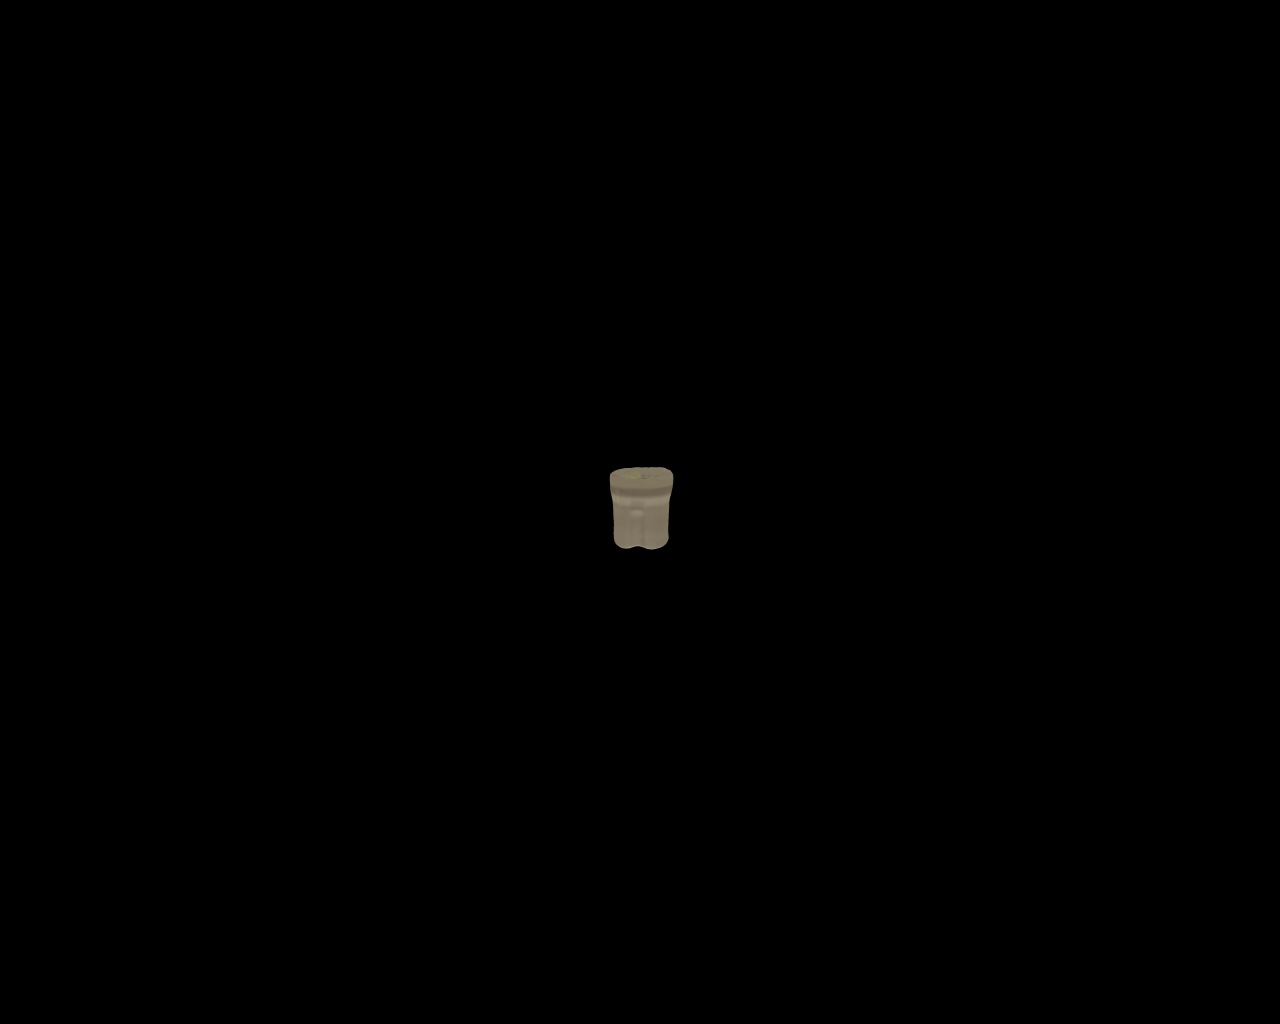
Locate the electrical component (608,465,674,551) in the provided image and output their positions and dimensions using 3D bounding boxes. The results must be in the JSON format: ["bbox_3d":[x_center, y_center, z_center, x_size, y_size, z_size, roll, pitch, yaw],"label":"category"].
[{"bbox_3d":[0.001,-0.003,0.650,0.040,0.046,0.040,0,11,0],"label":"electrical component"}]
